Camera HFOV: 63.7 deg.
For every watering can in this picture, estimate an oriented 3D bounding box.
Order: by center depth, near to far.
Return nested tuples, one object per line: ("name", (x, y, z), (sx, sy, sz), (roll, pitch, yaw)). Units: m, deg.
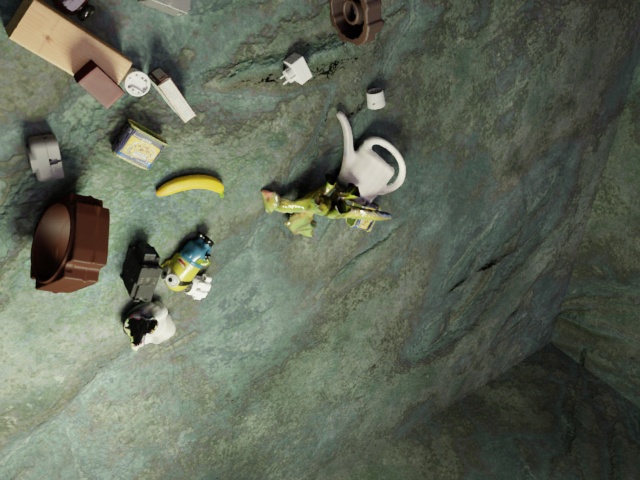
("watering can", (0.123, -0.238, 1.621), (0.344, 0.106, 0.223), (32, 99, -32))

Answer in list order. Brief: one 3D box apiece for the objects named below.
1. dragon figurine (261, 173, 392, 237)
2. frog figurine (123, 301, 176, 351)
("dragon figurine", (0.005, -0.080, 1.595), (0.407, 0.125, 0.239), (22, 143, -32))
("frog figurine", (-0.480, 0.237, 1.479), (0.137, 0.123, 0.160), (-67, 169, 7))
